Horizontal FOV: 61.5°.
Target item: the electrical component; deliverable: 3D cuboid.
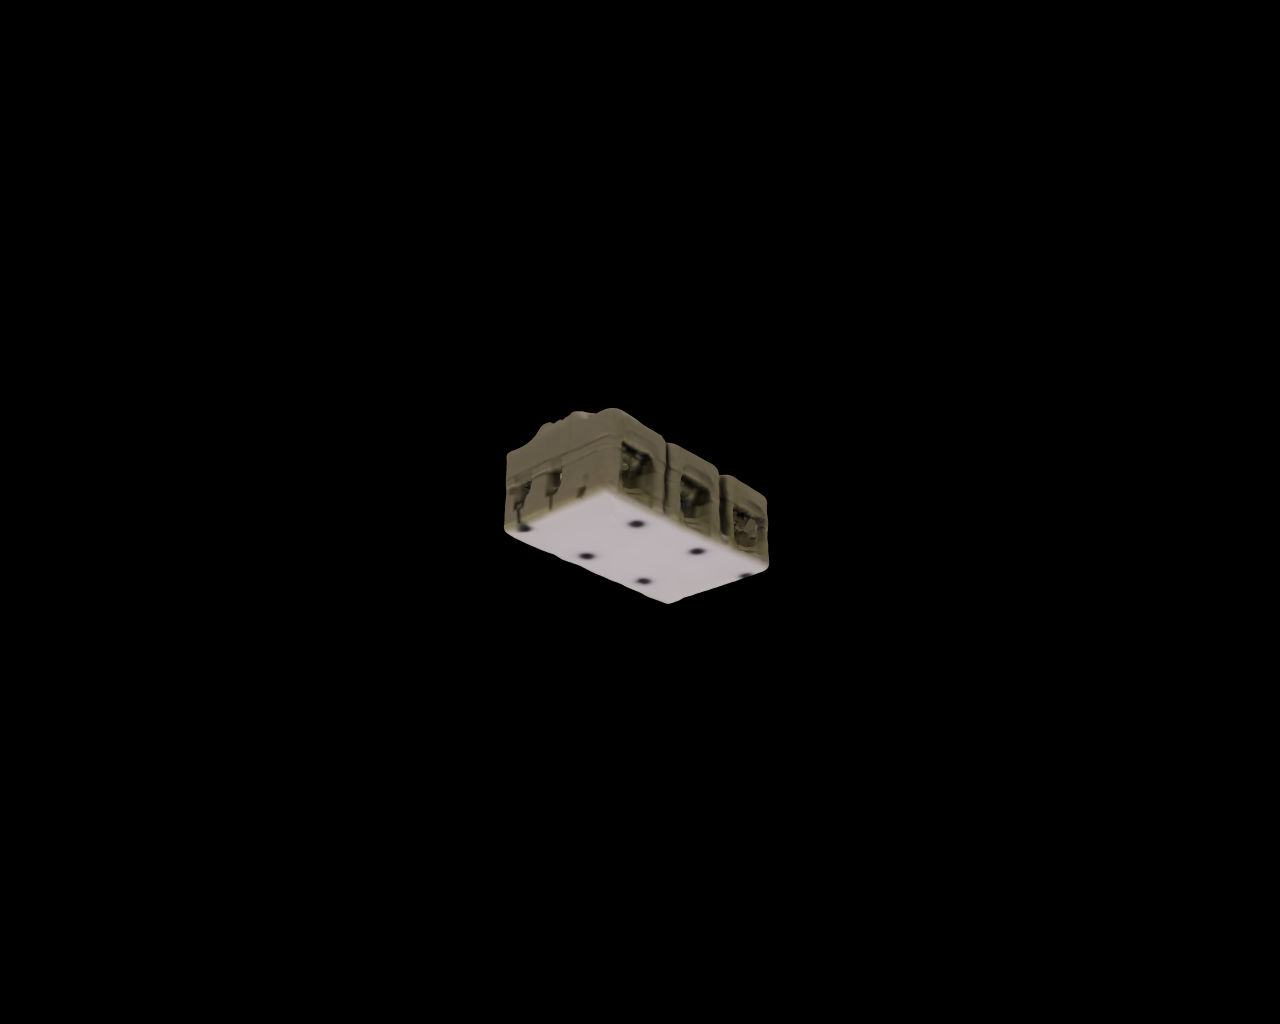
[{"bbox_3d":[0.001,-0.003,0.650,0.089,0.062,0.150,-21,-33,36],"label":"electrical component"}]
